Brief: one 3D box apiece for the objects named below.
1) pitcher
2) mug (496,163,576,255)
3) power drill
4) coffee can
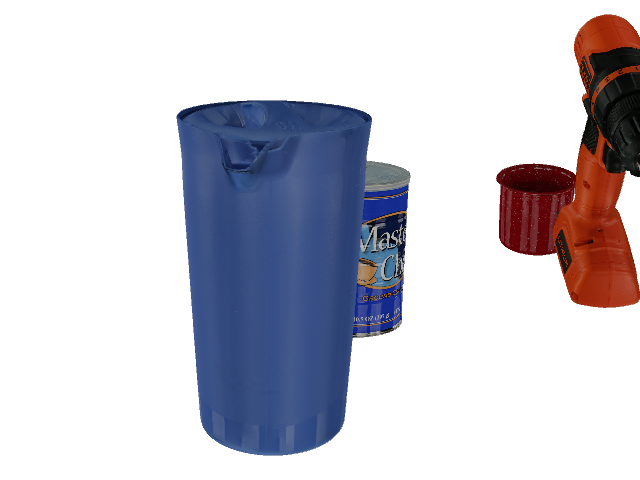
[{"bbox_3d":[-0.030,0.021,0.771,0.149,0.243,0.145,-9,20,-31],"label":"pitcher"},{"bbox_3d":[0.257,-0.039,1.244,0.093,0.081,0.117,21,34,39],"label":"mug"},{"bbox_3d":[0.212,-0.045,0.765,0.057,0.188,0.184,2,36,3],"label":"power drill"},{"bbox_3d":[0.027,0.005,0.972,0.103,0.140,0.103,2,16,-1],"label":"coffee can"}]
